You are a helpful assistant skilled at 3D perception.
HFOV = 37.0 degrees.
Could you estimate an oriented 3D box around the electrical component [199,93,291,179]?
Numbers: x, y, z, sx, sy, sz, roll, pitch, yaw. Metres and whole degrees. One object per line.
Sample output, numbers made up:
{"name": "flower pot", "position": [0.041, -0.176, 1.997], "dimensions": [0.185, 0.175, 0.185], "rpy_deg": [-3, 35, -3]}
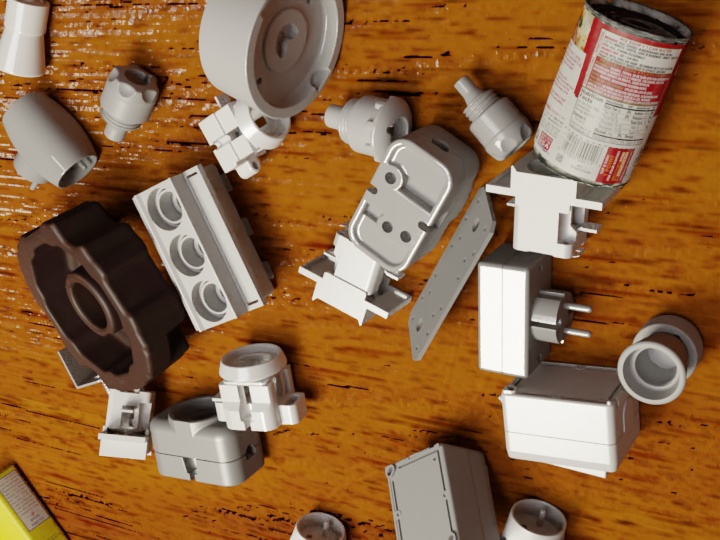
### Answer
{"name": "electrical component", "position": [-0.087, -0.110, 0.833], "dimensions": [0.055, 0.048, 0.066], "rpy_deg": [-24, 96, 43]}

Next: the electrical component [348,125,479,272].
{"name": "electrical component", "position": [0.041, -0.053, 0.769], "dimensions": [0.054, 0.059, 0.095], "rpy_deg": [37, 124, 14]}

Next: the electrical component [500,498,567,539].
{"name": "electrical component", "position": [0.145, 0.227, 0.827], "dimensions": [0.079, 0.043, 0.077], "rpy_deg": [22, 119, 22]}

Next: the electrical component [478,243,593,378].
{"name": "electrical component", "position": [0.127, 0.031, 0.757], "dimensions": [0.076, 0.047, 0.083], "rpy_deg": [9, 113, 28]}

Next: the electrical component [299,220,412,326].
{"name": "electrical component", "position": [0.000, 0.000, 0.826], "dimensions": [0.081, 0.042, 0.063], "rpy_deg": [27, 117, 19]}

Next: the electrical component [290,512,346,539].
{"name": "electrical component", "position": [-0.025, 0.264, 0.945], "dimensions": [0.079, 0.044, 0.077], "rpy_deg": [22, 119, 23]}

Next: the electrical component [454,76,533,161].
{"name": "electrical component", "position": [0.088, -0.106, 0.734], "dimensions": [0.061, 0.035, 0.035], "rpy_deg": [51, 126, 7]}

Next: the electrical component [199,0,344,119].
{"name": "electrical component", "position": [-0.067, -0.168, 0.762], "dimensions": [0.060, 0.108, 0.108], "rpy_deg": [25, 120, 28]}

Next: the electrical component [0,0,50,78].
{"name": "electrical component", "position": [-0.287, -0.203, 0.920], "dimensions": [0.044, 0.044, 0.065], "rpy_deg": [27, 116, 20]}

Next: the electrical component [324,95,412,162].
{"name": "electrical component", "position": [0.003, -0.106, 0.781], "dimensions": [0.062, 0.048, 0.048], "rpy_deg": [19, 118, 32]}

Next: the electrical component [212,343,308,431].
{"name": "electrical component", "position": [-0.087, 0.097, 0.907], "dimensions": [0.078, 0.058, 0.057], "rpy_deg": [-1, 109, 23]}

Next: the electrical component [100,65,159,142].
{"name": "electrical component", "position": [-0.194, -0.135, 0.889], "dimensions": [0.043, 0.043, 0.062], "rpy_deg": [40, 126, 11]}

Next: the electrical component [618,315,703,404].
{"name": "electrical component", "position": [0.202, 0.058, 0.718], "dimensions": [0.045, 0.055, 0.045], "rpy_deg": [12, 115, 27]}

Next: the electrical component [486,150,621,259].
{"name": "electrical component", "position": [0.130, -0.044, 0.729], "dimensions": [0.081, 0.042, 0.063], "rpy_deg": [13, 117, 27]}

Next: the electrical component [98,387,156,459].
{"name": "electrical component", "position": [-0.212, 0.139, 0.991], "dimensions": [0.042, 0.081, 0.063], "rpy_deg": [7, 85, -4]}

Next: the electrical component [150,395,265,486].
{"name": "electrical component", "position": [-0.138, 0.150, 0.962], "dimensions": [0.095, 0.054, 0.059], "rpy_deg": [3, 110, 30]}

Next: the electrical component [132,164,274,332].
{"name": "electrical component", "position": [-0.124, -0.020, 0.879], "dimensions": [0.079, 0.063, 0.121], "rpy_deg": [-21, 97, 35]}

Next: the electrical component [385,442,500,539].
{"name": "electrical component", "position": [0.067, 0.190, 0.829], "dimensions": [0.062, 0.061, 0.096], "rpy_deg": [-32, 54, 36]}

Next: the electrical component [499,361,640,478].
{"name": "electrical component", "position": [0.145, 0.104, 0.767], "dimensions": [0.096, 0.062, 0.061], "rpy_deg": [3, 111, 30]}

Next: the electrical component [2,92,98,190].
{"name": "electrical component", "position": [-0.282, -0.103, 0.954], "dimensions": [0.077, 0.043, 0.079], "rpy_deg": [48, 126, 6]}
